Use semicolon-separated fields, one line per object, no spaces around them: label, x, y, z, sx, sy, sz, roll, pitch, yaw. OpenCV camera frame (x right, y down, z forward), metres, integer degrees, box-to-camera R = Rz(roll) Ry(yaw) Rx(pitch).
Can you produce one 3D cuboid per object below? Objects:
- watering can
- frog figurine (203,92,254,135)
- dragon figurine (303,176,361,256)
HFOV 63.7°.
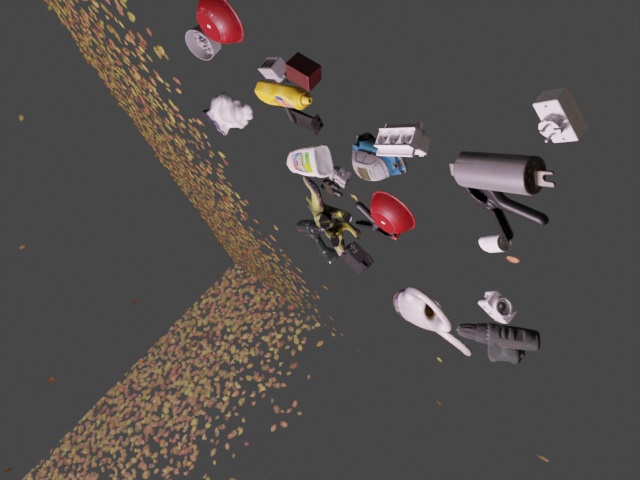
watering can;0.398;0.287;1.863;0.105;0.343;0.225;-46;24;-17
frog figurine;-0.293;-0.441;1.746;0.158;0.135;0.125;-19;23;29
dragon figurine;0.006;-0.094;1.867;0.123;0.403;0.245;-39;28;-13
